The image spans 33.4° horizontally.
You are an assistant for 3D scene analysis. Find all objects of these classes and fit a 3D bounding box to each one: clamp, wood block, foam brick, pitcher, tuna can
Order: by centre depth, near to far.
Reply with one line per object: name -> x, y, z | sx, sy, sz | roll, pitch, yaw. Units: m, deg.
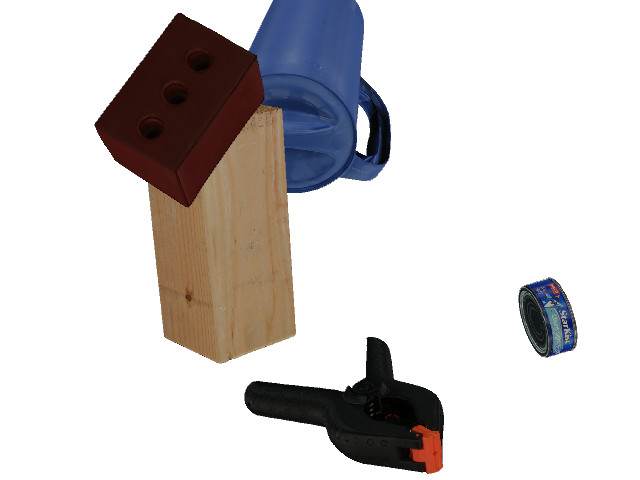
foam brick -> -0.073, -0.068, 0.566 | 0.053, 0.078, 0.051 | 30, -13, 10
clamp -> 0.021, 0.118, 0.741 | 0.120, 0.039, 0.172 | -21, 19, -14
wood block -> -0.087, -0.012, 0.930 | 0.090, 0.206, 0.091 | -18, 23, -38
pitcher -> -0.009, -0.163, 1.086 | 0.145, 0.149, 0.242 | -9, 36, 16
tuna can -> 0.254, 0.087, 1.199 | 0.033, 0.086, 0.086 | -15, 2, -8
